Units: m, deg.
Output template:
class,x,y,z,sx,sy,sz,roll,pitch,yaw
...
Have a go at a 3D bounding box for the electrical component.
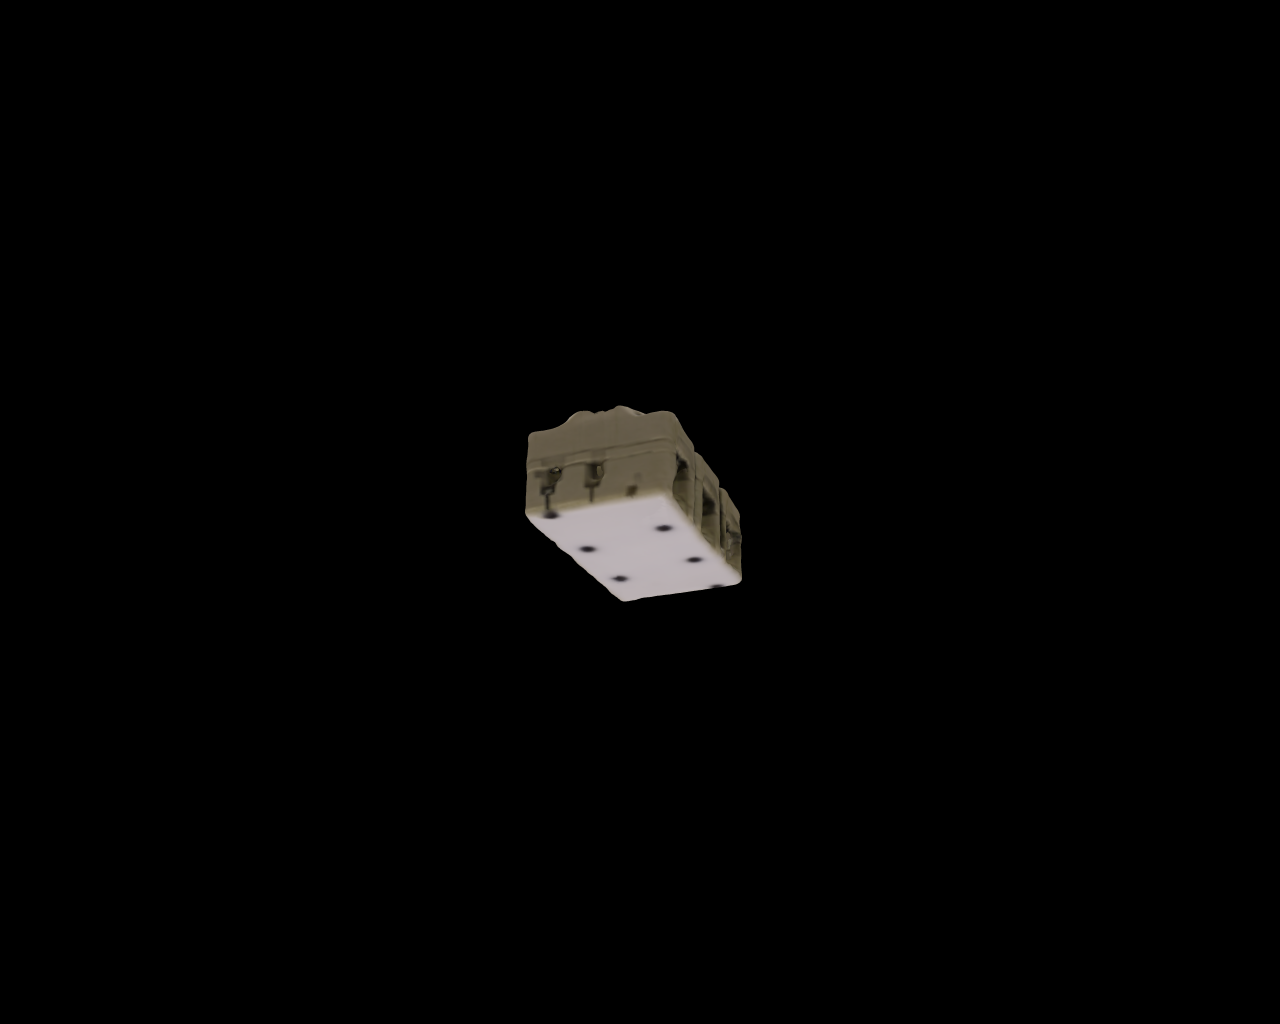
class,x,y,z,sx,sy,sz,roll,pitch,yaw
electrical component,0.001,-0.003,0.650,0.089,0.062,0.150,-8,-26,18
